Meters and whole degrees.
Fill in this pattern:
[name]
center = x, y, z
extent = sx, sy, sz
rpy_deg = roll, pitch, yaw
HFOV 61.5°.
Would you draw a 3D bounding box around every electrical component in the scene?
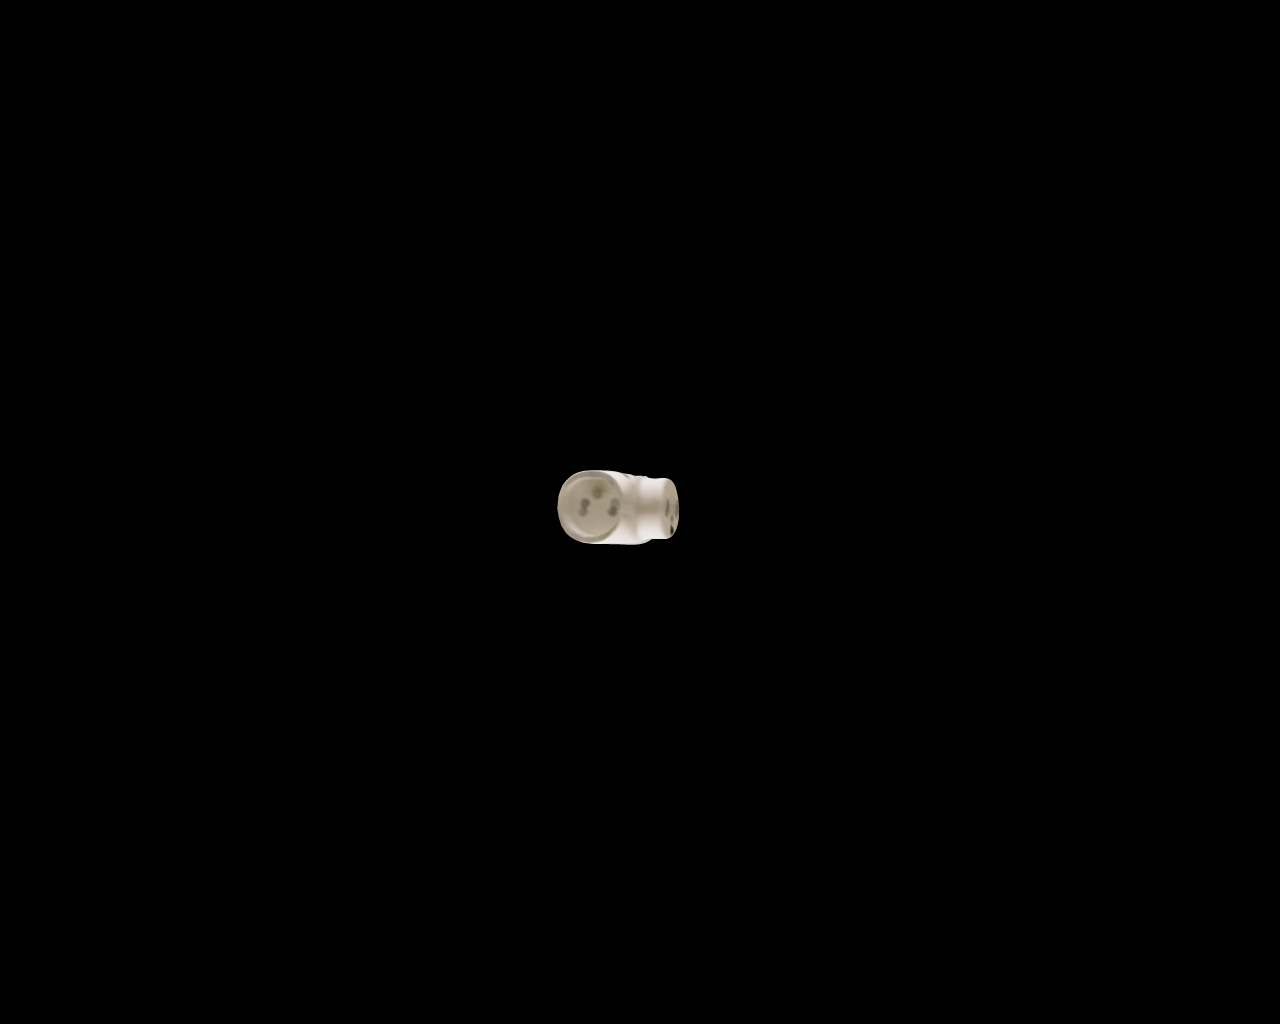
[electrical component]
center = 0.001, -0.003, 0.650
extent = 0.079, 0.044, 0.077
rpy_deg = -1, -2, 20
